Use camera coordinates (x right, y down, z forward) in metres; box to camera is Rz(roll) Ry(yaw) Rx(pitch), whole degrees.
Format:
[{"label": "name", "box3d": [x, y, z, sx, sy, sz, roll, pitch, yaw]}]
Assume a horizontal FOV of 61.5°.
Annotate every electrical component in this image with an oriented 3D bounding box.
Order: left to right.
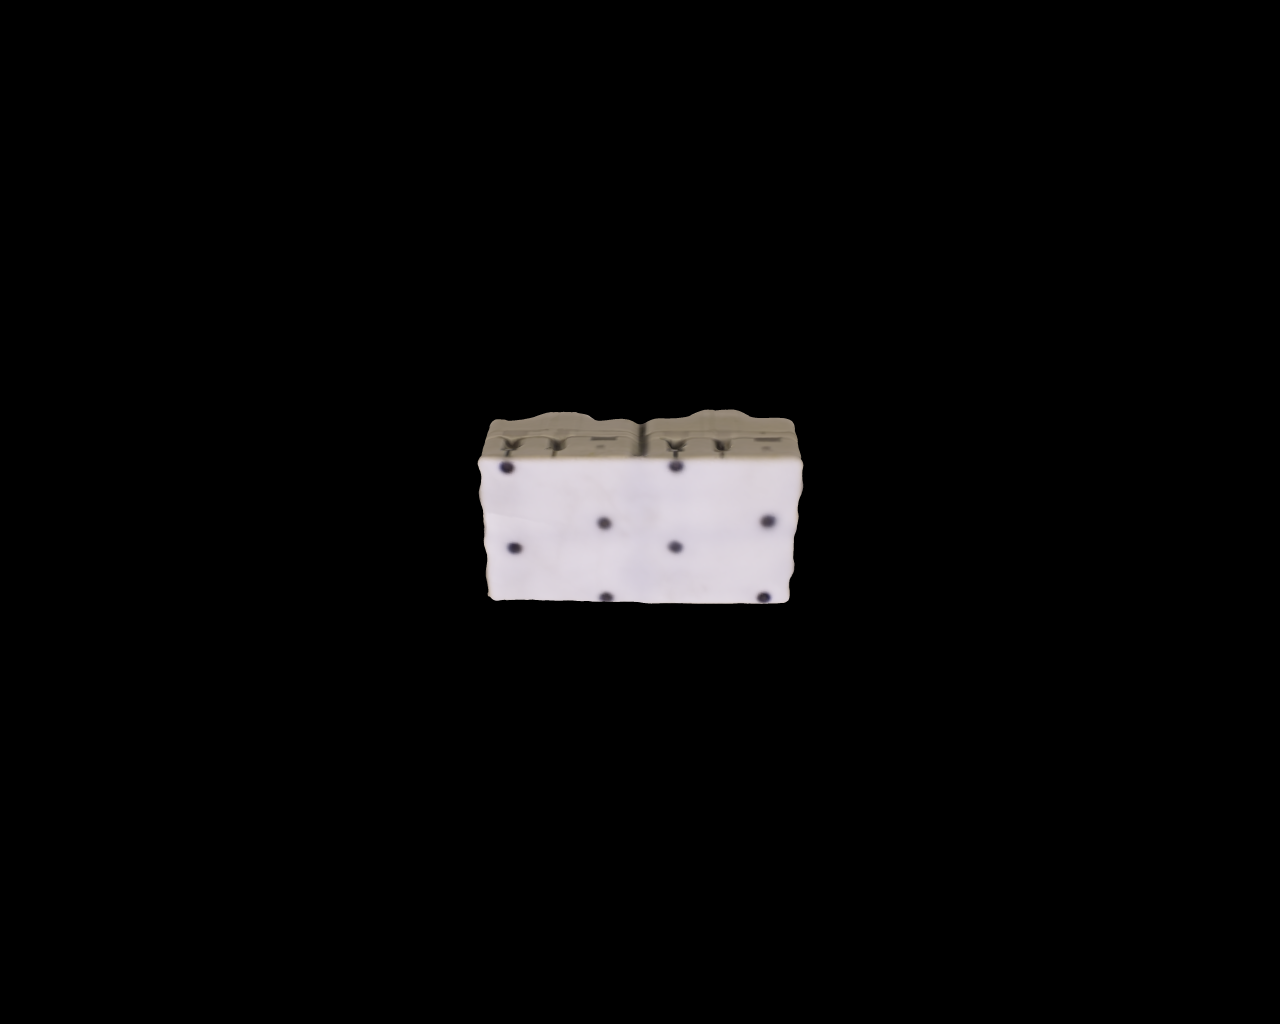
[{"label": "electrical component", "box3d": [0.001, -0.003, 0.650, 0.186, 0.105, 0.060, 0, 32, 0]}]
